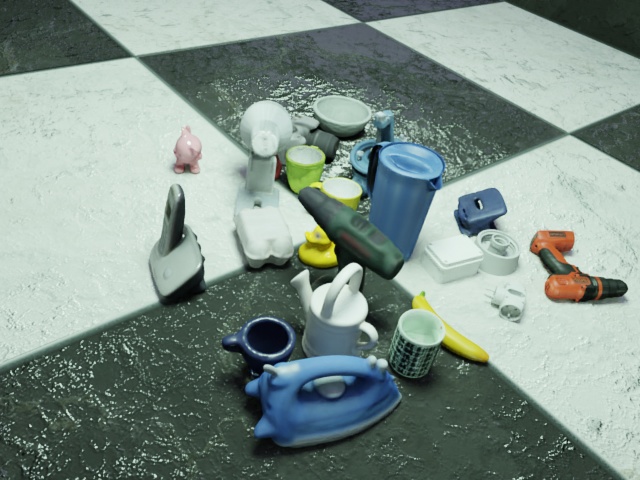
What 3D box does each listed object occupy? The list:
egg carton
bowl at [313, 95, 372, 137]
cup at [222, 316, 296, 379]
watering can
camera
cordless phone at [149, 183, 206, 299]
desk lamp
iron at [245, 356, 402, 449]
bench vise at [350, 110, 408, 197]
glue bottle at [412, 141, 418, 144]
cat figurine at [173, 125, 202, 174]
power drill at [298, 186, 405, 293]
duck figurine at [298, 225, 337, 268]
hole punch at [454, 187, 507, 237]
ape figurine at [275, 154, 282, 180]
[{"bbox_3d":[-0.116,-0.009,1.187,0.107,0.069,0.150,-7,42,-20],"label":"egg carton"},{"bbox_3d":[0.059,-0.339,1.618,0.167,0.075,0.167,6,40,-5],"label":"bowl"},{"bbox_3d":[-0.102,0.187,0.935,0.118,0.095,0.091,0,41,-13],"label":"cup"},{"bbox_3d":[0.023,0.116,0.970,0.172,0.194,0.101,17,40,8],"label":"watering can"},{"bbox_3d":[-0.026,-0.255,1.477,0.136,0.101,0.143,19,40,10],"label":"camera"},{"bbox_3d":[-0.262,0.002,1.050,0.094,0.185,0.147,-12,44,-24],"label":"cordless phone"},{"bbox_3d":[-0.125,-0.179,1.276,0.118,0.213,0.203,5,40,-7],"label":"desk lamp"},{"bbox_3d":[0.021,0.223,0.883,0.259,0.141,0.118,-5,42,-18],"label":"iron"},{"bbox_3d":[0.146,-0.234,1.397,0.121,0.220,0.207,18,40,10],"label":"bench vise"},{"bbox_3d":[0.206,-0.157,1.355,0.037,0.173,0.078,-28,53,-37],"label":"glue bottle"},{"bbox_3d":[-0.313,-0.223,1.361,0.067,0.118,0.127,0,40,-12],"label":"cat figurine"},{"bbox_3d":[0.041,0.030,1.066,0.229,0.208,0.076,29,43,22],"label":"power drill"},{"bbox_3d":[0.011,0.004,1.187,0.105,0.086,0.077,1,40,-11],"label":"duck figurine"},{"bbox_3d":[0.377,-0.069,1.353,0.101,0.091,0.108,4,40,-8],"label":"hole punch"},{"bbox_3d":[-0.126,-0.190,1.384,0.076,0.092,0.077,-6,42,-19],"label":"ape figurine"}]
